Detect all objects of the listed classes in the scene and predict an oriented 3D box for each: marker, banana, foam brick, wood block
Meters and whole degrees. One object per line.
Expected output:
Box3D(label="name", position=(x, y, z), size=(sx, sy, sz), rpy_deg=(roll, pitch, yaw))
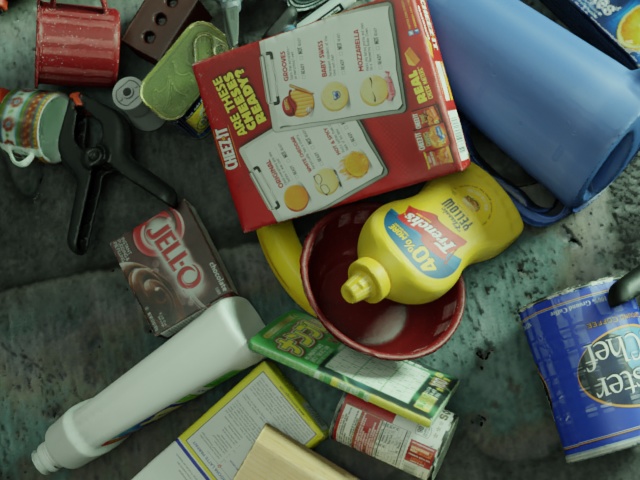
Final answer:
Box3D(label="marker", position=(-0.018, -0.217, 1.093), size=(0.121, 0.020, 0.020), rpy_deg=(-35, 75, 4))
Box3D(label="banana", position=(-0.019, 0.013, 1.045), size=(0.069, 0.037, 0.198), rpy_deg=(-31, 76, -25))
Box3D(label="foam brick", position=(-0.158, -0.220, 1.107), size=(0.053, 0.051, 0.078), rpy_deg=(30, 87, 15))
Box3D(label="wood block", position=(0.015, 0.258, 0.937), size=(0.206, 0.090, 0.091), rpy_deg=(31, 92, 3))

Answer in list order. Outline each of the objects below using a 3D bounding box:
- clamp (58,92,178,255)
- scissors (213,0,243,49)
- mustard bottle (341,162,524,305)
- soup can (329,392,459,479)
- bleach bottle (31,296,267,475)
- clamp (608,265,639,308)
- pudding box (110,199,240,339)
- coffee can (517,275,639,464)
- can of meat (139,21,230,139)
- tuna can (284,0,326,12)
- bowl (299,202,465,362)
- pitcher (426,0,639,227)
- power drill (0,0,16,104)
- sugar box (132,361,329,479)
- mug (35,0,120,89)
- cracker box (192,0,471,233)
Box3D(label="clamp", position=(-0.210, -0.078, 1.078), size=(0.120, 0.039, 0.171), rpy_deg=(-16, 72, 5))
Box3D(label="scissors", position=(-0.072, -0.240, 1.054), size=(0.096, 0.016, 0.202), rpy_deg=(-20, 36, -10))
Box3D(label="mustard bottle", position=(0.091, 0.004, 0.960), size=(0.191, 0.058, 0.096), rpy_deg=(-33, 78, -32))
Box3D(label="soup can", position=(0.068, 0.171, 0.977), size=(0.102, 0.068, 0.068), rpy_deg=(22, 85, 14))
Box3D(label="bleach bottle", position=(-0.168, 0.148, 1.026), size=(0.251, 0.102, 0.068), rpy_deg=(-34, 82, 11))
Box3D(label="clamp", position=(0.332, 0.007, 0.933), size=(0.164, 0.036, 0.210), rpy_deg=(25, 68, -20))
Box3D(label="pudding box", position=(-0.144, 0.029, 1.064), size=(0.090, 0.039, 0.113), rpy_deg=(-31, 75, 5))
Box3D(label="coffee can", position=(0.243, 0.113, 0.933), size=(0.103, 0.102, 0.140), rpy_deg=(-18, 76, 8))
Box3D(label="can of meat", position=(-0.121, -0.157, 1.070), size=(0.057, 0.084, 0.102), rpy_deg=(39, 90, 16))
Box3D(label="tuna can", position=(-0.007, -0.271, 1.067), size=(0.086, 0.086, 0.034), rpy_deg=(-37, 73, 3))
Box3D(label="bowl", position=(0.051, 0.047, 0.990), size=(0.162, 0.055, 0.162), rpy_deg=(9, 58, -15))
Box3D(label="pitcher", position=(0.182, -0.138, 0.989), size=(0.243, 0.145, 0.149), rpy_deg=(41, 77, 19))
Box3D(label="power drill", position=(-0.357, -0.217, 1.147), size=(0.184, 0.057, 0.187), rpy_deg=(-5, 76, 15))
Box3D(label="sugar box", position=(-0.085, 0.207, 1.015), size=(0.176, 0.048, 0.093), rpy_deg=(-42, 77, 5))
Box3D(label="mug", position=(-0.245, -0.207, 1.079), size=(0.081, 0.117, 0.093), rpy_deg=(2, 35, -14))
Box3D(label="cracker box", position=(0.012, -0.115, 0.966), size=(0.214, 0.072, 0.164), rpy_deg=(-16, 94, 19))
